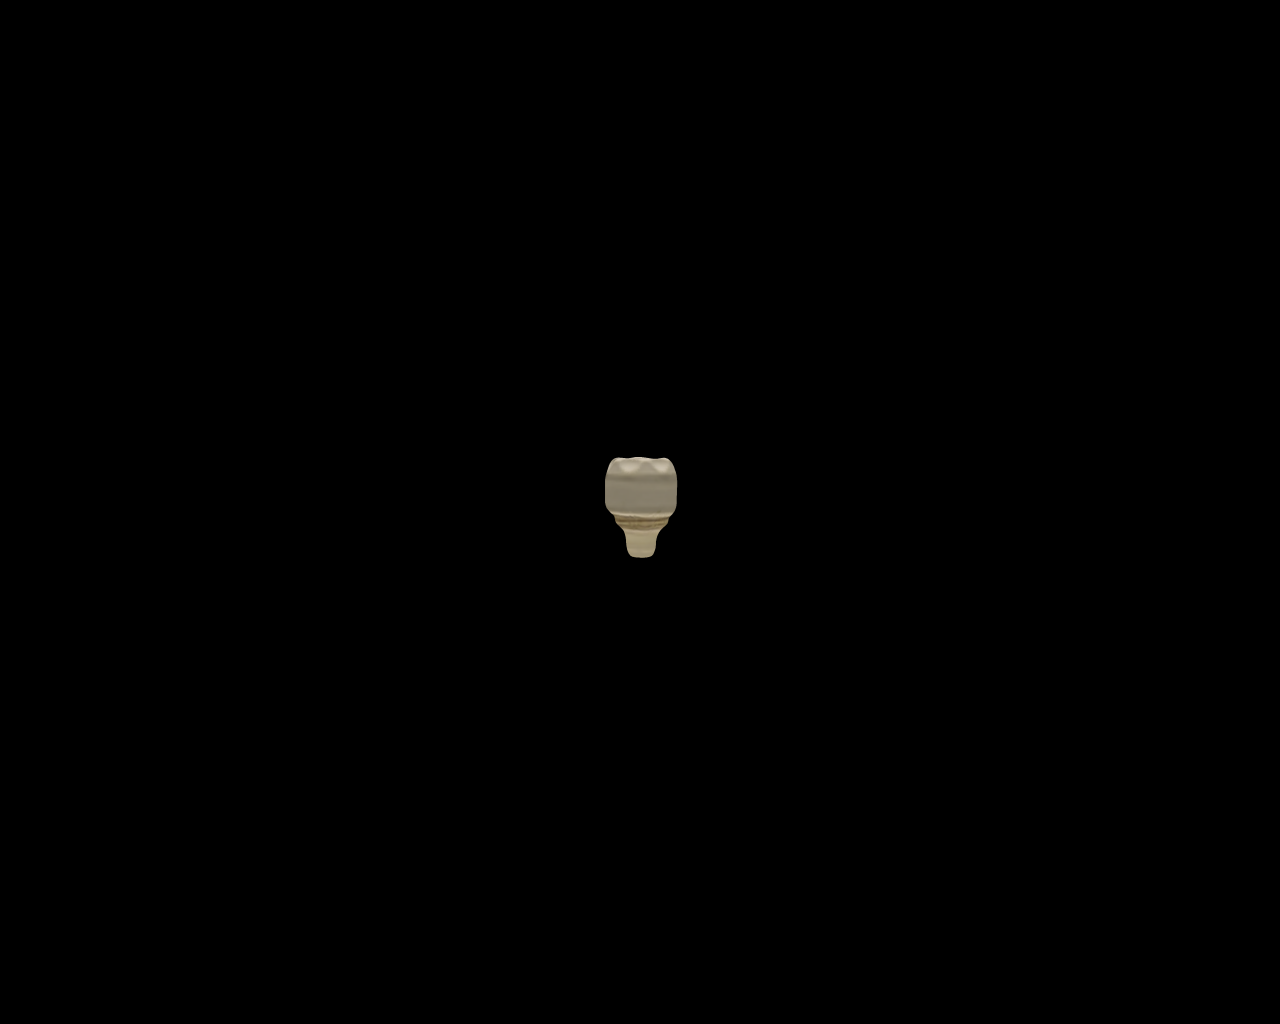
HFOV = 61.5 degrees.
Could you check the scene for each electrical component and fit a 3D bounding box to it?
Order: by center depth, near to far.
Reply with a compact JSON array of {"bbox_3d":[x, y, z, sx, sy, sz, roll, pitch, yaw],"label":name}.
[{"bbox_3d":[0.001,-0.003,0.650,0.043,0.062,0.043,0,4,0],"label":"electrical component"}]
